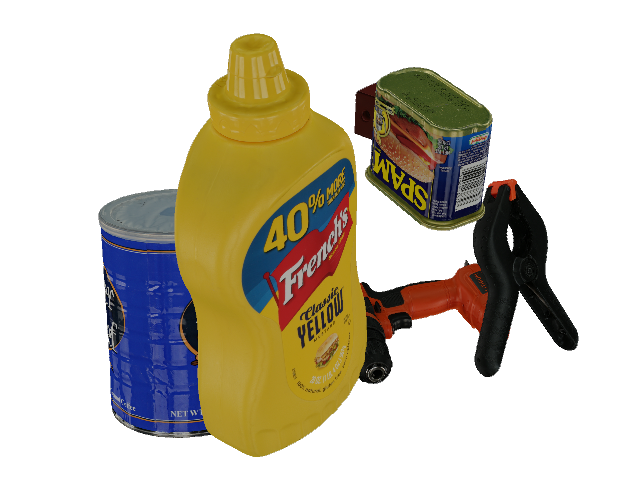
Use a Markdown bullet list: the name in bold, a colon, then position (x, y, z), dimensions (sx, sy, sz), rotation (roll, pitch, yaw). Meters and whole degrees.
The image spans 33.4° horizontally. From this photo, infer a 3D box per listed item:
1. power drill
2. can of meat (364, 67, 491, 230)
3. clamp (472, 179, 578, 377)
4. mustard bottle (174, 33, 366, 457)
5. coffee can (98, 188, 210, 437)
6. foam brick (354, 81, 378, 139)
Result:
- **power drill**: position (0.102, 0.083, 1.134), dimensions (0.187, 0.057, 0.184), rotation (-6, 28, -11)
- **can of meat**: position (0.080, -0.070, 0.794), dimensions (0.057, 0.084, 0.102), rotation (-19, 41, -27)
- **clamp**: position (0.166, 0.035, 0.942), dimensions (0.120, 0.171, 0.039), rotation (-22, 7, -40)
- **mustard bottle**: position (-0.021, -0.001, 0.469), dimensions (0.058, 0.192, 0.096), rotation (23, 45, 32)
- **coffee can**: position (-0.093, 0.046, 0.715), dimensions (0.103, 0.140, 0.103), rotation (0, 18, 0)
- **foam brick**: position (0.083, -0.141, 1.201), dimensions (0.078, 0.053, 0.051), rotation (23, 37, 33)
